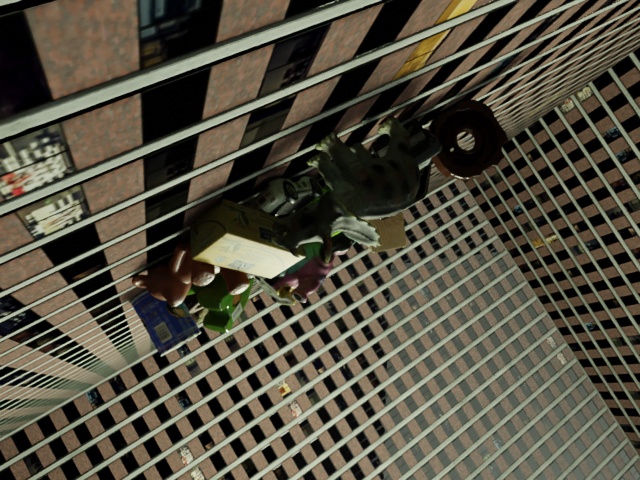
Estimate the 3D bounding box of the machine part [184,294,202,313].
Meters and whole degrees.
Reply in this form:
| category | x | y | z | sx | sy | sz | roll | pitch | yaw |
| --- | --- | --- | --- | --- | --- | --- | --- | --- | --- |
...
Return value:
| category | x | y | z | sx | sy | sz | roll | pitch | yaw |
| --- | --- | --- | --- | --- | --- | --- | --- | --- | --- |
| machine part | -0.247 | 0.089 | 1.299 | 0.201 | 0.087 | 0.201 | -25 | 172 | -39 |

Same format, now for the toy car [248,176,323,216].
| category | x | y | z | sx | sy | sz | roll | pitch | yaw |
| --- | --- | --- | --- | --- | --- | --- | --- | --- | --- |
| toy car | -0.057 | -0.077 | 0.970 | 0.073 | 0.056 | 0.201 | -40 | 173 | 22 |

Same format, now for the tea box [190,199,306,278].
| category | x | y | z | sx | sy | sz | roll | pitch | yaw |
| --- | --- | --- | --- | --- | --- | --- | --- | --- | --- |
| tea box | -0.118 | 0.002 | 0.891 | 0.169 | 0.068 | 0.098 | 16 | 141 | -42 |

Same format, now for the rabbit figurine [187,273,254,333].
| category | x | y | z | sx | sy | sz | roll | pitch | yaw |
| --- | --- | --- | --- | --- | --- | --- | --- | --- | --- |
| rabbit figurine | -0.235 | 0.083 | 1.109 | 0.121 | 0.170 | 0.159 | 82 | 31 | -51 |

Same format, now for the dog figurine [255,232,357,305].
| category | x | y | z | sx | sy | sz | roll | pitch | yaw |
| --- | --- | --- | --- | --- | --- | --- | --- | --- | --- |
| dog figurine | -0.017 | 0.029 | 1.128 | 0.219 | 0.108 | 0.191 | -44 | -167 | -27 |

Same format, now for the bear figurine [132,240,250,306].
| category | x | y | z | sx | sy | sz | roll | pitch | yaw |
| --- | --- | --- | --- | --- | --- | --- | --- | --- | --- |
| bear figurine | -0.239 | 0.069 | 0.965 | 0.196 | 0.132 | 0.120 | -37 | 143 | 21 |

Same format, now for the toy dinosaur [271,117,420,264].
| category | x | y | z | sx | sy | sz | roll | pitch | yaw |
| --- | --- | --- | --- | --- | --- | --- | --- | --- | --- |
| toy dinosaur | 0.097 | -0.096 | 0.918 | 0.405 | 0.192 | 0.131 | -26 | 174 | -38 |

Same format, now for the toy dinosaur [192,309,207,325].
| category | x | y | z | sx | sy | sz | roll | pitch | yaw |
| --- | --- | --- | --- | --- | --- | --- | --- | --- | --- |
| toy dinosaur | -0.354 | 0.193 | 1.608 | 0.198 | 0.105 | 0.471 | -32 | -179 | -34 |

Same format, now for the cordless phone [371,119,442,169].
| category | x | y | z | sx | sy | sz | roll | pitch | yaw |
| --- | --- | --- | --- | --- | --- | --- | --- | --- | --- |
| cordless phone | 0.180 | -0.167 | 1.159 | 0.147 | 0.089 | 0.184 | -32 | 167 | 1 |

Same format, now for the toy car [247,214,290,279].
| category | x | y | z | sx | sy | sz | roll | pitch | yaw |
| --- | --- | --- | --- | --- | --- | --- | --- | --- | --- |
| toy car | -0.100 | -0.007 | 1.077 | 0.202 | 0.053 | 0.089 | -57 | -174 | -28 |

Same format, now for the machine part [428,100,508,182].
| category | x | y | z | sx | sy | sz | roll | pitch | yaw |
| --- | --- | --- | --- | --- | --- | --- | --- | --- | --- |
| machine part | 0.324 | -0.219 | 1.200 | 0.179 | 0.179 | 0.056 | -31 | 176 | -6 |

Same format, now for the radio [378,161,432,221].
| category | x | y | z | sx | sy | sz | roll | pitch | yaw |
| --- | --- | --- | --- | --- | --- | --- | --- | --- | --- |
| radio | 0.183 | -0.140 | 1.303 | 0.073 | 0.131 | 0.229 | 22 | -148 | 36 |
